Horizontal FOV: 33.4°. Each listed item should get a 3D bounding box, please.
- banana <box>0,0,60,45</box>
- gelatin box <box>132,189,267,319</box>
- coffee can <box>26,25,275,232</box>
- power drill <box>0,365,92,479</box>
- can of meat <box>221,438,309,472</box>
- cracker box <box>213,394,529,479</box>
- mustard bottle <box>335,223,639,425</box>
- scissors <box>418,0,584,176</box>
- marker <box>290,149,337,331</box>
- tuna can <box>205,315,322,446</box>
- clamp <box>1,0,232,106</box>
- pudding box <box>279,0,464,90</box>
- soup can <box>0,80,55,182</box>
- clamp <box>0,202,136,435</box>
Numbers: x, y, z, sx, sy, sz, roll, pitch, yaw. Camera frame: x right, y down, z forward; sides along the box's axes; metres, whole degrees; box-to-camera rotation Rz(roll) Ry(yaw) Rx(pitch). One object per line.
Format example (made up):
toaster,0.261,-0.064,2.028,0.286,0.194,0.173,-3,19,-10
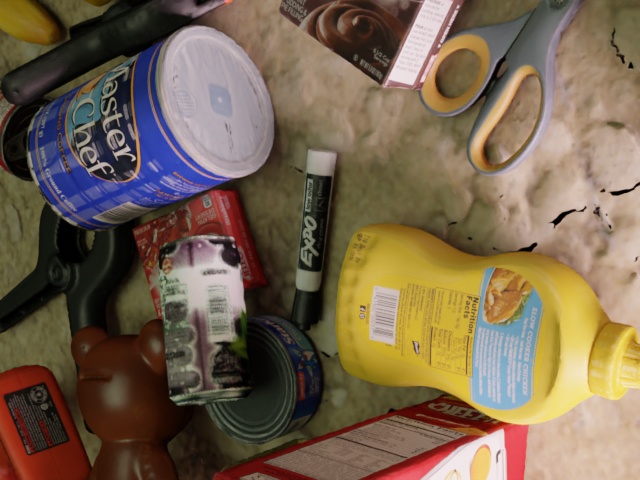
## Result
banana,-0.269,-0.231,0.866,0.070,0.037,0.198,-32,76,34
gelatin box,-0.087,0.012,0.758,0.089,0.030,0.073,-23,81,36
coffee can,-0.116,-0.073,0.727,0.141,0.102,0.103,-19,83,36
power drill,-0.244,0.194,0.851,0.188,0.057,0.184,-43,71,47
can of meat,-0.030,0.186,0.690,0.057,0.101,0.084,35,116,29
cracker box,0.029,0.185,0.576,0.072,0.213,0.164,10,100,37
mustard bottle,0.101,0.052,0.606,0.192,0.058,0.096,13,102,35
scissors,0.118,-0.135,0.602,0.096,0.016,0.202,31,111,31
marker,-0.005,0.001,0.703,0.020,0.020,0.121,13,102,35
tuna can,-0.041,0.094,0.729,0.086,0.033,0.086,4,97,36
clamp,-0.136,-0.152,0.755,0.172,0.120,0.039,-19,118,17
pudding box,0.033,-0.153,0.639,0.114,0.039,0.090,41,117,36
soup can,-0.255,-0.092,0.850,0.102,0.068,0.068,21,106,34
clamp,-0.201,0.026,0.839,0.165,0.036,0.210,24,106,33
